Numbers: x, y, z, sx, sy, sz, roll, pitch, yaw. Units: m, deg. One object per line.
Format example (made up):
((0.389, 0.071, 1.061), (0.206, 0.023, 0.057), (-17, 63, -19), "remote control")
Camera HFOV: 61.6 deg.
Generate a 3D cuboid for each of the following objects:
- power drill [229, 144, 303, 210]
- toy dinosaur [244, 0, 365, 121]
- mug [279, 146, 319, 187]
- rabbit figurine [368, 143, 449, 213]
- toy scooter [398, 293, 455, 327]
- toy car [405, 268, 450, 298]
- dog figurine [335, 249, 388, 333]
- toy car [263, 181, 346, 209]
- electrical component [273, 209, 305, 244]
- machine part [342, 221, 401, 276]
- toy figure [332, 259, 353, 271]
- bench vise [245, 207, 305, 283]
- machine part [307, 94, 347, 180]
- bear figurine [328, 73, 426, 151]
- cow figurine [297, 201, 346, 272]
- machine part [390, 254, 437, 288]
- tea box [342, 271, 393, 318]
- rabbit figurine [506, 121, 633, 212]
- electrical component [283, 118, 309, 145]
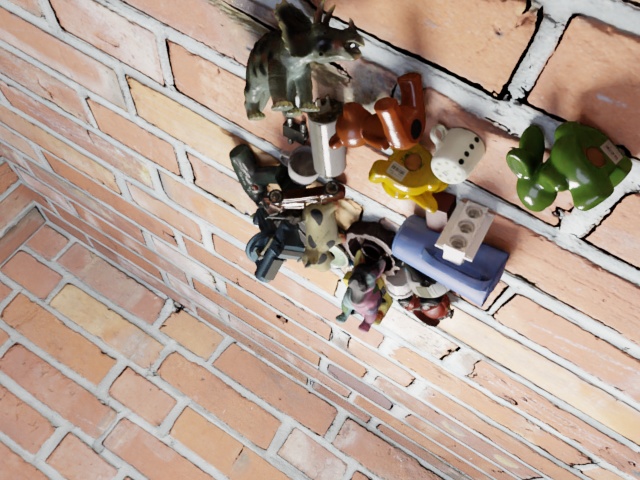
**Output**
((-0.137, -0.155, 1.455), (0.208, 0.086, 0.231), (19, 148, 44), "power drill")
((-0.081, -0.334, 1.037), (0.405, 0.131, 0.192), (12, 106, 59), "toy dinosaur")
((-0.049, -0.174, 1.304), (0.110, 0.081, 0.107), (22, 162, 2), "mug")
((0.184, -0.130, 1.104), (0.162, 0.122, 0.173), (25, 167, -1), "rabbit figurine")
((0.312, 0.194, 1.498), (0.135, 0.075, 0.184), (43, 156, -14), "toy scooter")
((0.277, 0.096, 1.346), (0.162, 0.103, 0.109), (8, 144, 46), "toy car")
((0.129, 0.130, 1.457), (0.109, 0.191, 0.219), (24, 116, 27), "dog figurine")
((-0.036, -0.105, 1.319), (0.202, 0.053, 0.089), (-9, 177, 4), "toy car")
((-0.063, -0.041, 1.568), (0.114, 0.058, 0.134), (44, 153, -22), "electrical component")
((0.145, 0.021, 1.429), (0.179, 0.056, 0.179), (27, 151, 16), "machine part")
((0.065, 0.064, 1.595), (0.155, 0.057, 0.064), (9, -177, 40), "toy figure")
((-0.133, -0.015, 1.441), (0.241, 0.129, 0.223), (59, 140, 43), "bench vise")
((0.018, -0.217, 1.161), (0.079, 0.079, 0.243), (24, 152, 22), "machine part")
((0.097, -0.231, 1.006), (0.196, 0.120, 0.131), (18, 146, 40), "bear figurine")
((-0.003, -0.004, 1.403), (0.086, 0.127, 0.194), (-143, 40, -60), "cow figurine")
((0.233, 0.061, 1.306), (0.139, 0.084, 0.039), (52, 180, 39), "machine part")
((0.147, 0.155, 1.632), (0.098, 0.068, 0.169), (12, 145, 39), "tea box")
((0.377, -0.105, 0.876), (0.159, 0.121, 0.170), (43, 151, -1), "rabbit figurine")
((-0.055, -0.250, 1.252), (0.063, 0.021, 0.094), (28, 153, 12), "electrical component")
